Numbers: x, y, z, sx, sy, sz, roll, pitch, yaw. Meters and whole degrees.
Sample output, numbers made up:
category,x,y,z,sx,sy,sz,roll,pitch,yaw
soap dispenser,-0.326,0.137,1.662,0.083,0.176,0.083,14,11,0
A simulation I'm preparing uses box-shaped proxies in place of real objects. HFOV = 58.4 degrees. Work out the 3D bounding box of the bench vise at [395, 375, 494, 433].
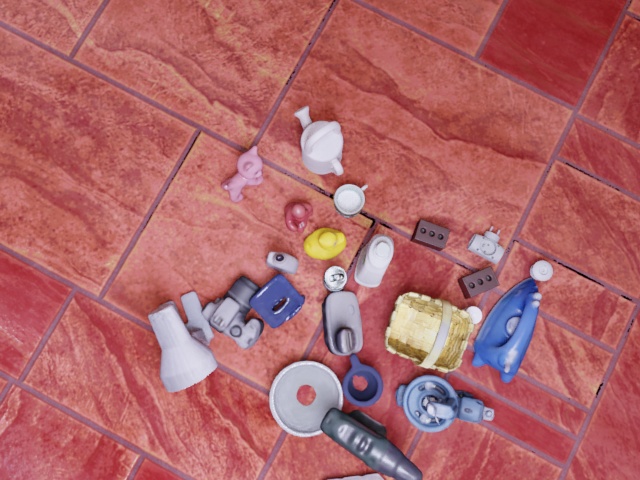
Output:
category,x,y,z,sx,sy,sz,roll,pitch,yaw
bench vise,0.279,0.353,1.245,0.207,0.220,0.121,-7,82,-2

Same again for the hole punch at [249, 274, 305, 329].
category,x,y,z,sx,sy,sz,roll,pitch,yaw
hole punch,-0.097,0.143,1.335,0.109,0.091,0.101,-43,84,-6

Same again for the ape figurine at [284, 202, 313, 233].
category,x,y,z,sx,sy,sz,roll,pitch,yaw
ape figurine,-0.052,-0.062,1.365,0.078,0.092,0.076,-31,83,-5

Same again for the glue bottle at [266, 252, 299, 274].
category,x,y,z,sx,sy,sz,roll,pitch,yaw
glue bottle,-0.089,0.048,1.307,0.078,0.173,0.037,13,82,1

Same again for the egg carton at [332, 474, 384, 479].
category,x,y,z,sx,sy,sz,roll,pitch,yaw
egg carton,0.076,0.585,1.285,0.150,0.069,0.107,-8,82,-2

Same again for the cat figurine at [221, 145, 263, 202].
category,x,y,z,sx,sy,sz,roll,pitch,yaw
cat figurine,-0.181,-0.160,1.364,0.128,0.118,0.067,-43,84,-6

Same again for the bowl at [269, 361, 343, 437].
category,x,y,z,sx,sy,sz,roll,pitch,yaw
bowl,-0.031,0.359,1.313,0.167,0.075,0.167,0,82,-1

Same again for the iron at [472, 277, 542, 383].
category,x,y,z,sx,sy,sz,roll,pitch,yaw
iron,0.453,0.194,1.311,0.118,0.141,0.258,27,82,3

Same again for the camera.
category,x,y,z,sx,sy,sz,roll,pitch,yaw
camera,-0.184,0.161,1.326,0.143,0.101,0.137,35,83,4

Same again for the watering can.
category,x,y,z,sx,sy,sz,roll,pitch,yaw
watering can,-0.001,-0.231,1.338,0.173,0.194,0.101,35,83,4

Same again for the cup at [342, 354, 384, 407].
category,x,y,z,sx,sy,sz,roll,pitch,yaw
cup,0.090,0.317,1.311,0.091,0.095,0.118,-19,82,-3

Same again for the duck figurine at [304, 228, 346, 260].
category,x,y,z,sx,sy,sz,roll,pitch,yaw
duck figurine,0.012,0.005,1.359,0.104,0.086,0.077,-12,82,-2

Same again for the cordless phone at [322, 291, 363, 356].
category,x,y,z,sx,sy,sz,roll,pitch,yaw
cordless phone,0.052,0.187,1.283,0.094,0.185,0.147,-9,82,-2

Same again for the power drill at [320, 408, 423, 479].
category,x,y,z,sx,sy,sz,roll,pitch,yaw
power drill,0.107,0.436,1.237,0.229,0.208,0.076,30,83,4

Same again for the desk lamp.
category,x,y,z,sx,sy,sz,roll,pitch,yaw
desk lamp,-0.305,0.219,1.259,0.118,0.213,0.203,-24,83,-4
